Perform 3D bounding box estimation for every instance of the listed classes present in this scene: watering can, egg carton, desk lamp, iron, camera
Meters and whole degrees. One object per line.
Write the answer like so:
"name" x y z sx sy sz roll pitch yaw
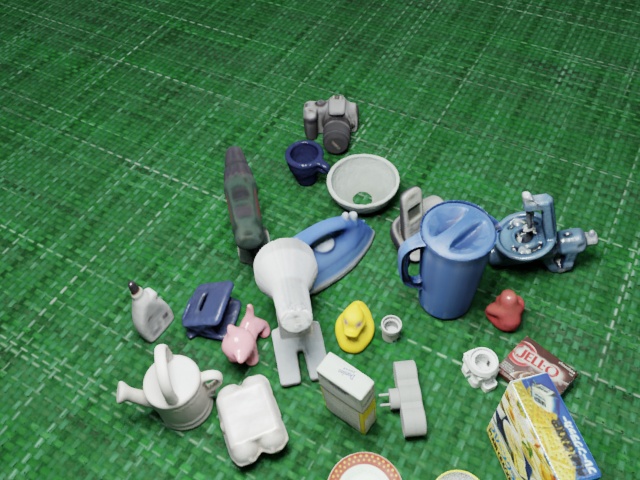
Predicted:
"watering can" -0.262 0.255 0.996 0.173 0.194 0.100 -30 57 -18
"egg carton" -0.124 0.319 1.017 0.107 0.069 0.150 -20 54 -11
"desk lamp" -0.047 0.131 1.063 0.118 0.214 0.203 -12 53 -5
"iron" 0.011 0.004 1.200 0.259 0.141 0.118 -31 57 -18
"camera" 0.026 -0.293 1.448 0.143 0.101 0.137 0 53 4

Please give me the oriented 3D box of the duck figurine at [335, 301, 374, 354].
"duck figurine" 0.067 0.158 1.115 0.077 0.086 0.104 9 54 11

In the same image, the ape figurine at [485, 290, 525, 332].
"ape figurine" 0.363 0.130 1.112 0.077 0.092 0.076 -1 53 3

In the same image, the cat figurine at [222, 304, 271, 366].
"cat figurine" -0.147 0.184 1.091 0.067 0.118 0.128 9 54 11

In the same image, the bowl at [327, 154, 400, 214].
"bowl" 0.100 -0.118 1.328 0.167 0.075 0.167 -2 53 3

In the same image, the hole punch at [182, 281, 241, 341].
"hole punch" -0.222 0.138 1.147 0.101 0.091 0.109 8 54 10

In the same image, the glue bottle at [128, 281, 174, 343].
"glue bottle" -0.338 0.129 1.110 0.037 0.173 0.078 27 60 23

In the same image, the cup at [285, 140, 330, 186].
"cup" -0.023 -0.171 1.364 0.117 0.095 0.092 29 60 23

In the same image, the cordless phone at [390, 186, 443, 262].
"cordless phone" 0.218 -0.055 1.203 0.148 0.185 0.094 -37 59 -21

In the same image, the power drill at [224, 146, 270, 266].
"power drill" -0.157 -0.054 1.214 0.075 0.209 0.229 -12 53 -5

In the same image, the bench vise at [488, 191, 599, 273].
"bench vise" 0.447 -0.028 1.145 0.207 0.220 0.121 -14 53 -6
